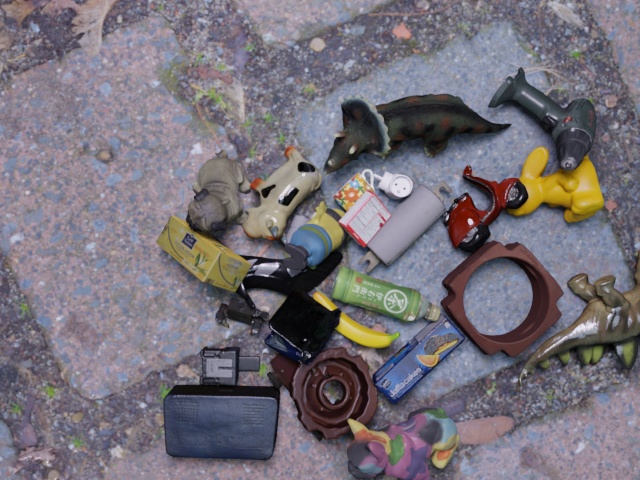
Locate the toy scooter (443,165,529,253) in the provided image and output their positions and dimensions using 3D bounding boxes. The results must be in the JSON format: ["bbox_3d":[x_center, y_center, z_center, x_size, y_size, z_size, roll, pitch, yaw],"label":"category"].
[{"bbox_3d":[0.314,-0.073,1.088,0.184,0.075,0.135,-48,67,16],"label":"toy scooter"}]

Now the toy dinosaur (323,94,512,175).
[{"bbox_3d":[0.193,-0.226,1.034,0.405,0.192,0.131,-11,92,1],"label":"toy dinosaur"}]

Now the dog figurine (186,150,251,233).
[{"bbox_3d":[-0.201,-0.099,1.034,0.121,0.190,0.172,-14,89,0],"label":"dog figurine"}]

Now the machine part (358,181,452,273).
[{"bbox_3d":[0.170,-0.029,1.091,0.243,0.079,0.079,-44,90,1],"label":"machine part"}]

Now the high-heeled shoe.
[{"bbox_3d":[-0.088,0.048,1.111,0.249,0.086,0.145,-25,57,-18],"label":"high-heeled shoe"}]

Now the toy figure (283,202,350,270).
[{"bbox_3d":[-0.003,0.000,1.052,0.089,0.180,0.082,39,128,2],"label":"toy figure"}]

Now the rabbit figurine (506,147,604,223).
[{"bbox_3d":[0.457,-0.105,1.077,0.173,0.122,0.162,-15,87,19],"label":"rabbit figurine"}]

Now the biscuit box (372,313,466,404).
[{"bbox_3d":[0.200,0.242,1.101,0.202,0.059,0.063,-43,90,0],"label":"biscuit box"}]

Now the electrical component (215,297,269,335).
[{"bbox_3d":[-0.161,0.157,1.099,0.102,0.078,0.045,20,63,-6],"label":"electrical component"}]

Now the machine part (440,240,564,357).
[{"bbox_3d":[0.364,0.117,1.089,0.201,0.087,0.201,-41,89,0],"label":"machine part"}]

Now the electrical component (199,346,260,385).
[{"bbox_3d":[-0.186,0.259,1.108,0.119,0.048,0.074,5,92,1],"label":"electrical component"}]

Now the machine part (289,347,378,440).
[{"bbox_3d":[0.025,0.301,1.066,0.179,0.056,0.179,3,77,-13],"label":"machine part"}]

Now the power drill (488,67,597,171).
[{"bbox_3d":[0.438,-0.242,1.044,0.207,0.086,0.232,34,48,16],"label":"power drill"}]

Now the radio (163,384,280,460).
[{"bbox_3d":[-0.198,0.370,1.097,0.230,0.073,0.131,1,91,1],"label":"radio"}]

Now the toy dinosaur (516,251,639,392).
[{"bbox_3d":[0.593,0.157,1.082,0.472,0.105,0.198,-23,94,5],"label":"toy dinosaur"}]

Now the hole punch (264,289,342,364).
[{"bbox_3d":[-0.039,0.178,1.063,0.116,0.092,0.142,36,53,6],"label":"hole punch"}]

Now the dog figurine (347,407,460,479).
[{"bbox_3d":[0.149,0.382,1.026,0.191,0.109,0.219,-50,129,2],"label":"dog figurine"}]

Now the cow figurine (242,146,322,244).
[{"bbox_3d":[-0.077,-0.078,1.073,0.195,0.085,0.127,-45,64,-1],"label":"cow figurine"}]

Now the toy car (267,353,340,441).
[{"bbox_3d":[-0.026,0.315,1.105,0.089,0.053,0.202,-40,89,-15],"label":"toy car"}]

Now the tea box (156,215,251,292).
[{"bbox_3d":[-0.227,0.026,1.043,0.170,0.098,0.068,30,91,34],"label":"tea box"}]
